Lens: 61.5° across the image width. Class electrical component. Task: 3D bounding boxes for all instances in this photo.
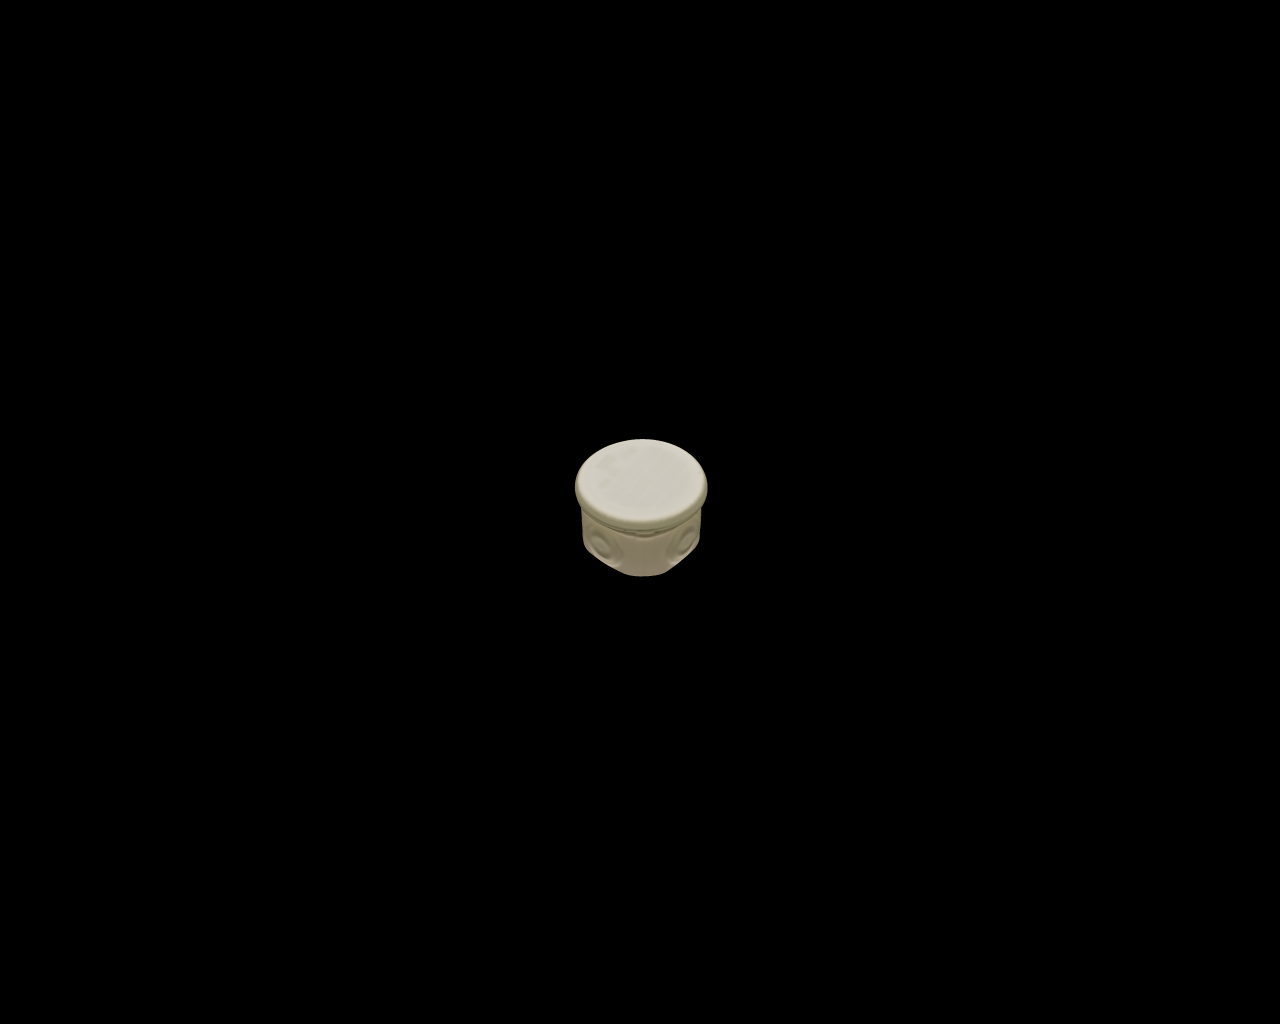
[{"bbox_3d":[0.001,-0.003,0.650,0.080,0.050,0.080,0,42,0],"label":"electrical component"}]
